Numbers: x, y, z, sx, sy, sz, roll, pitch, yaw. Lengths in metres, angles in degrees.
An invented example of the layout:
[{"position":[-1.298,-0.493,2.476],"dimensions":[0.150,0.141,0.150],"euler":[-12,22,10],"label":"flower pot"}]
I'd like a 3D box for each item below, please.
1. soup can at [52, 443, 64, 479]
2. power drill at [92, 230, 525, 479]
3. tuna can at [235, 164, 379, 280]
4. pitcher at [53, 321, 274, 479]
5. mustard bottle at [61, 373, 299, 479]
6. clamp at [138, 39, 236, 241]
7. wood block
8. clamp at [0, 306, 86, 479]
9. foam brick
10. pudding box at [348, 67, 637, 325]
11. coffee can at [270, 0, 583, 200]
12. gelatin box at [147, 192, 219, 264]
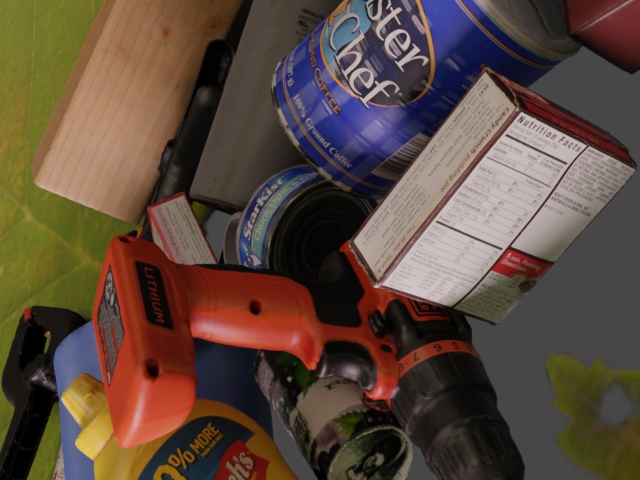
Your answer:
[{"position":[-0.155,0.170,0.753],"dimensions":[0.069,0.068,0.102],"euler":[-5,70,52],"label":"soup can"},{"position":[-0.008,0.060,0.516],"dimensions":[0.057,0.187,0.184],"euler":[-69,30,31],"label":"power drill"},{"position":[-0.004,0.001,0.622],"dimensions":[0.034,0.086,0.086],"euler":[25,94,53],"label":"tuna can"},{"position":[-0.083,0.174,0.621],"dimensions":[0.145,0.149,0.243],"euler":[-26,56,26],"label":"pitcher"},{"position":[-0.051,0.135,0.523],"dimensions":[0.096,0.191,0.058],"euler":[-46,-5,-32],"label":"mustard bottle"},{"position":[-0.099,-0.060,0.792],"dimensions":[0.120,0.039,0.171],"euler":[-89,18,-72],"label":"clamp"},{"position":[-0.150,-0.129,0.863],"dimensions":[0.206,0.090,0.091],"euler":[-64,21,9],"label":"wood block"},{"position":[-0.216,0.111,0.879],"dimensions":[0.165,0.036,0.210],"euler":[-41,34,13],"label":"clamp"},{"position":[0.149,-0.130,0.513],"dimensions":[0.051,0.052,0.078],"euler":[-31,52,42],"label":"foam brick"},{"position":[0.083,-0.017,0.512],"dimensions":[0.114,0.089,0.039],"euler":[-54,39,22],"label":"pudding box"},{"position":[0.055,-0.101,0.579],"dimensions":[0.141,0.102,0.103],"euler":[-38,46,37],"label":"coffee can"},{"position":[-0.082,0.025,0.703],"dimensions":[0.089,0.030,0.073],"euler":[62,166,22],"label":"gelatin box"}]
